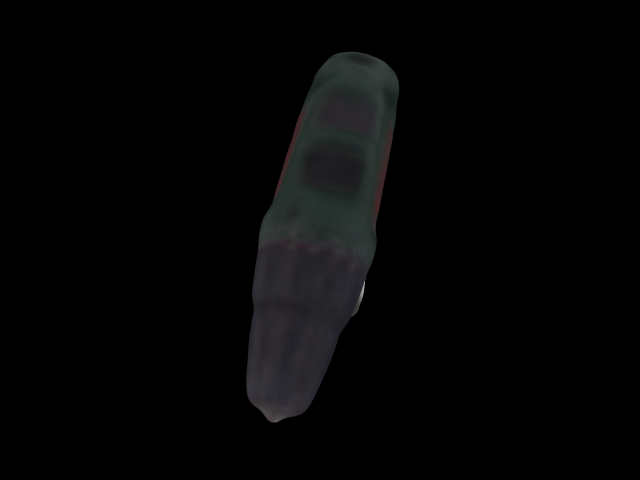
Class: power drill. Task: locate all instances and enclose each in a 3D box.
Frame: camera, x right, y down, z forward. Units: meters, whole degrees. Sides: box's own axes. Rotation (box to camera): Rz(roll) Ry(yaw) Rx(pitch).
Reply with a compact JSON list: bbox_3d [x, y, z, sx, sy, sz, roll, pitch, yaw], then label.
[{"bbox_3d":[0.004,0.001,0.400,0.075,0.208,0.230,11,79,3],"label":"power drill"}]
